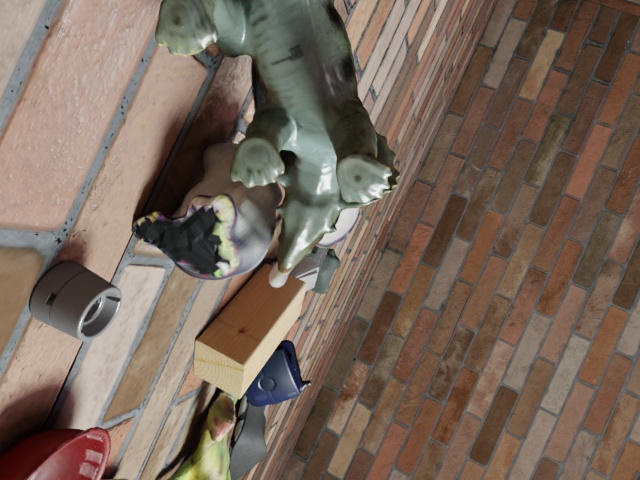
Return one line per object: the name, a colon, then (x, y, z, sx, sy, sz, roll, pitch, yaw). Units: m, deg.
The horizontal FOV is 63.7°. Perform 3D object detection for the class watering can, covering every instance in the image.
watering can: (0.003, -0.048, 0.947, 0.352, 0.104, 0.220, -62, 167, -18)

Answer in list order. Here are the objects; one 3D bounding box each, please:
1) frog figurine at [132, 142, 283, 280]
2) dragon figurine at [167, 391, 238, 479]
frog figurine: (-0.098, -0.037, 0.552, 0.135, 0.122, 0.163, -35, -165, 32)
dragon figurine: (-0.198, 0.401, 1.006, 0.402, 0.122, 0.248, 110, 1, -62)
